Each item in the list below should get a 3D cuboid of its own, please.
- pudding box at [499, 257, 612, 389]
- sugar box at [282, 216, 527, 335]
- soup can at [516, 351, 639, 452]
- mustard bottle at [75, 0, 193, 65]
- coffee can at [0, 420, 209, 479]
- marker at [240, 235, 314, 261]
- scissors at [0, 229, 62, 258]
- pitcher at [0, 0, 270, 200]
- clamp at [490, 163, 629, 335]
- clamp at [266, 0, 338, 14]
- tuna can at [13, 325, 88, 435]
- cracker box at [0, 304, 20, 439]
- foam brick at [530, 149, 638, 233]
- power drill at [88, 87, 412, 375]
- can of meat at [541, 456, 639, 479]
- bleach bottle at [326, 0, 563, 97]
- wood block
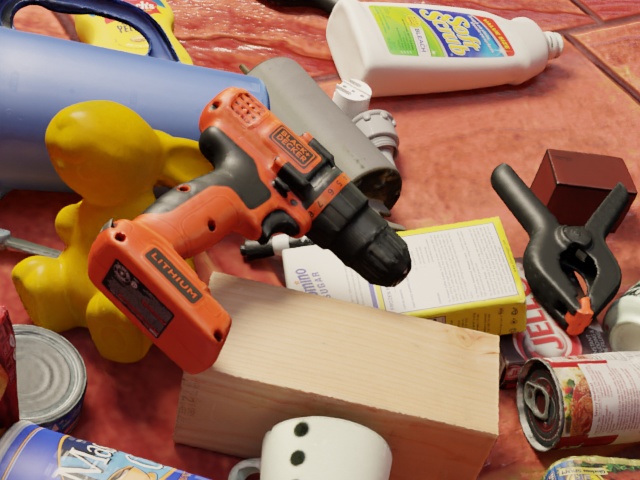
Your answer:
[{"bbox_3d":[0.171,0.064,0.857,0.090,0.039,0.113,-2,44,-14],"label":"pudding box"},{"bbox_3d":[0.063,0.039,0.825,0.176,0.048,0.093,-10,45,1],"label":"sugar box"},{"bbox_3d":[0.206,0.118,0.788,0.102,0.069,0.068,-2,45,-16],"label":"soup can"},{"bbox_3d":[-0.187,-0.204,1.037,0.096,0.058,0.192,-6,45,-18],"label":"mustard bottle"},{"bbox_3d":[-0.124,0.174,0.619,0.140,0.103,0.102,16,43,3],"label":"coffee can"},{"bbox_3d":[-0.006,0.001,0.867,0.121,0.020,0.020,-7,43,8],"label":"marker"},{"bbox_3d":[-0.262,-0.001,0.811,0.202,0.016,0.096,21,15,8],"label":"scissors"},{"bbox_3d":[-0.167,-0.107,0.881,0.242,0.149,0.145,6,41,-13],"label":"pitcher"},{"bbox_3d":[0.212,0.003,0.872,0.120,0.039,0.171,-2,50,-6],"label":"clamp"},{"bbox_3d":[-0.004,-0.278,1.178,0.210,0.036,0.164,8,44,-9],"label":"clamp"},{"bbox_3d":[-0.202,0.099,0.722,0.086,0.034,0.086,12,44,-12],"label":"tuna can"},{"bbox_3d":[-0.236,0.151,0.571,0.072,0.164,0.213,15,42,5],"label":"cracker box"},{"bbox_3d":[0.241,-0.045,0.983,0.078,0.051,0.053,7,42,-8],"label":"foam brick"},{"bbox_3d":[-0.045,0.002,0.706,0.184,0.057,0.187,42,49,3],"label":"power drill"},{"bbox_3d":[0.203,0.195,0.715,0.102,0.057,0.084,7,40,-8],"label":"can of meat"},{"bbox_3d":[0.139,-0.204,1.111,0.250,0.068,0.102,-7,63,-23],"label":"bleach bottle"},{"bbox_3d":[0.011,0.103,0.739,0.206,0.090,0.090,13,43,-2],"label":"wood block"}]
